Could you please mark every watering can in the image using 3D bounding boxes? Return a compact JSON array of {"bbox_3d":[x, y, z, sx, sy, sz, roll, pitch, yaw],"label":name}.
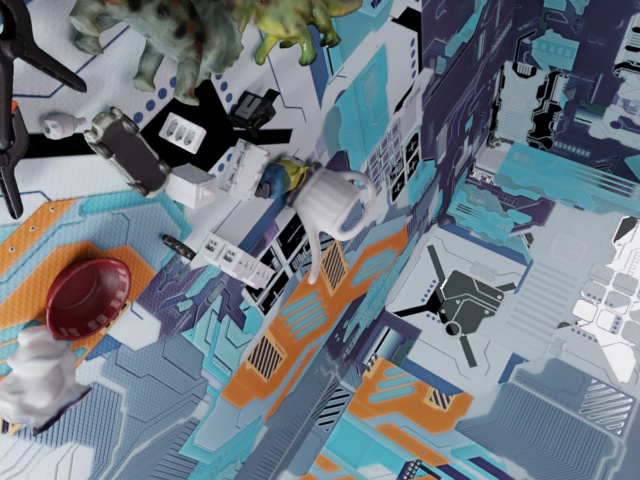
[{"bbox_3d":[0.004,-0.069,1.380,0.353,0.225,0.102,-53,170,-22],"label":"watering can"}]

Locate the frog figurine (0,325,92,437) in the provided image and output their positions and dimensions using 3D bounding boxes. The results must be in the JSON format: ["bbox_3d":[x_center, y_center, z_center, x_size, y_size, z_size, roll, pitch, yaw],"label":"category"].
[{"bbox_3d":[-0.483,0.227,0.873,0.139,0.122,0.158,-31,104,-37],"label":"frog figurine"}]

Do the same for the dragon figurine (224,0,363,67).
[{"bbox_3d":[-0.048,-0.494,1.020,0.418,0.123,0.237,-50,144,-31],"label":"dragon figurine"}]
